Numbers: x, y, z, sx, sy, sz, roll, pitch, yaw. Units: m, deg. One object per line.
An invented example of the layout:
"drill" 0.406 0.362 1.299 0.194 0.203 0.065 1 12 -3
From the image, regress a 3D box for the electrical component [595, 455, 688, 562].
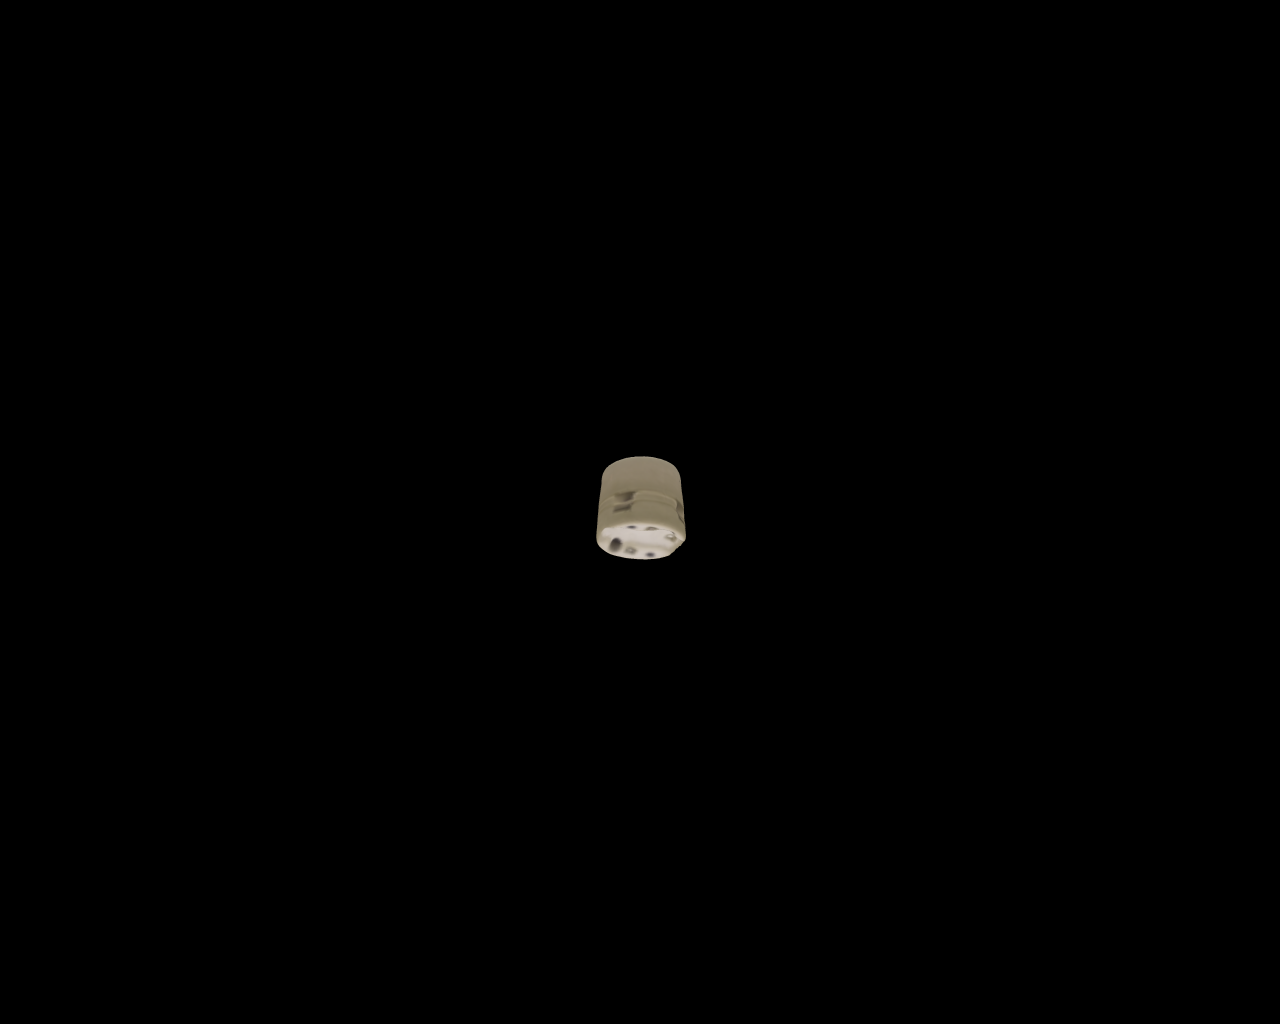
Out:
"electrical component" 0.001 -0.003 0.650 0.055 0.047 0.055 0 -27 0
